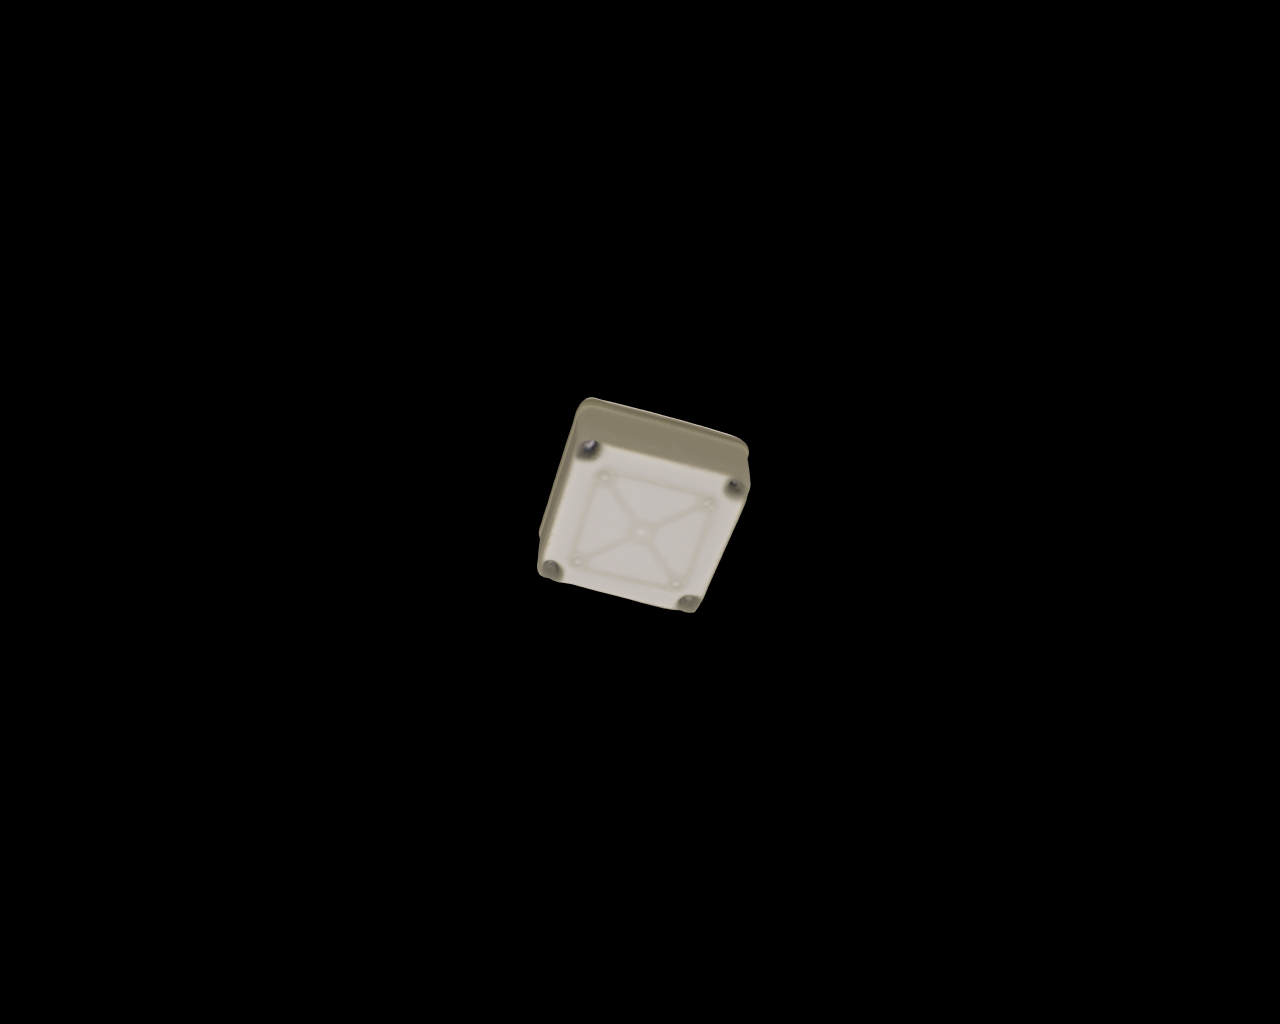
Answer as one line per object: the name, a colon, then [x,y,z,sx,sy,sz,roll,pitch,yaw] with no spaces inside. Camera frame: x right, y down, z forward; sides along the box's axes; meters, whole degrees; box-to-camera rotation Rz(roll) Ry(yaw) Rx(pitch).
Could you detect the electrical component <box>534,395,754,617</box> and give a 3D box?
electrical component: [0.001,-0.003,0.650,0.109,0.108,0.056,15,32,-9]
